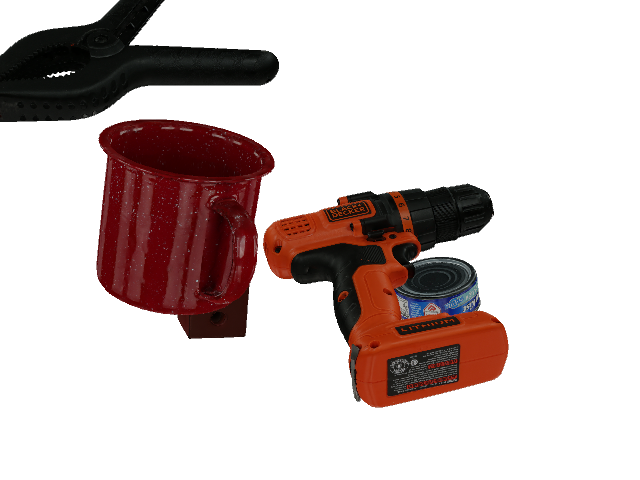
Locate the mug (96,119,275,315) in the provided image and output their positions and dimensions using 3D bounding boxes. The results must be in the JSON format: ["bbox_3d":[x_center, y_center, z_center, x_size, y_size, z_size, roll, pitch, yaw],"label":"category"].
[{"bbox_3d":[-0.069,-0.008,0.568,0.093,0.081,0.117,-8,29,-39],"label":"mug"}]

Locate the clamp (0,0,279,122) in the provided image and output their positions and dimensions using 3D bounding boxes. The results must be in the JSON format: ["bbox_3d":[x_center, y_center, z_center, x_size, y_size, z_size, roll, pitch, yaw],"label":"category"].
[{"bbox_3d":[-0.146,-0.127,0.765,0.209,0.036,0.165,-31,51,-31],"label":"clamp"}]

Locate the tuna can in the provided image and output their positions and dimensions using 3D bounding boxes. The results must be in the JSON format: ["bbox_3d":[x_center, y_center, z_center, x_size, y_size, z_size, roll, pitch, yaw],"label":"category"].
[{"bbox_3d":[0.114,0.050,1.057,0.086,0.034,0.086,-8,26,4],"label":"tuna can"}]

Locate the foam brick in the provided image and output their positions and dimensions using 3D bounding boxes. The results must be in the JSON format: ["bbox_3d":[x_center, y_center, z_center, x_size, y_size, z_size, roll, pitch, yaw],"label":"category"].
[{"bbox_3d":[-0.092,0.039,0.924,0.053,0.078,0.051,0,15,-18],"label":"foam brick"}]

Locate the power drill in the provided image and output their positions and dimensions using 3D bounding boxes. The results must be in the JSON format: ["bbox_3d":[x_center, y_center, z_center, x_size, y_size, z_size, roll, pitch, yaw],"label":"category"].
[{"bbox_3d":[0.065,0.029,0.775,0.184,0.057,0.188,-14,36,-9],"label":"power drill"}]
